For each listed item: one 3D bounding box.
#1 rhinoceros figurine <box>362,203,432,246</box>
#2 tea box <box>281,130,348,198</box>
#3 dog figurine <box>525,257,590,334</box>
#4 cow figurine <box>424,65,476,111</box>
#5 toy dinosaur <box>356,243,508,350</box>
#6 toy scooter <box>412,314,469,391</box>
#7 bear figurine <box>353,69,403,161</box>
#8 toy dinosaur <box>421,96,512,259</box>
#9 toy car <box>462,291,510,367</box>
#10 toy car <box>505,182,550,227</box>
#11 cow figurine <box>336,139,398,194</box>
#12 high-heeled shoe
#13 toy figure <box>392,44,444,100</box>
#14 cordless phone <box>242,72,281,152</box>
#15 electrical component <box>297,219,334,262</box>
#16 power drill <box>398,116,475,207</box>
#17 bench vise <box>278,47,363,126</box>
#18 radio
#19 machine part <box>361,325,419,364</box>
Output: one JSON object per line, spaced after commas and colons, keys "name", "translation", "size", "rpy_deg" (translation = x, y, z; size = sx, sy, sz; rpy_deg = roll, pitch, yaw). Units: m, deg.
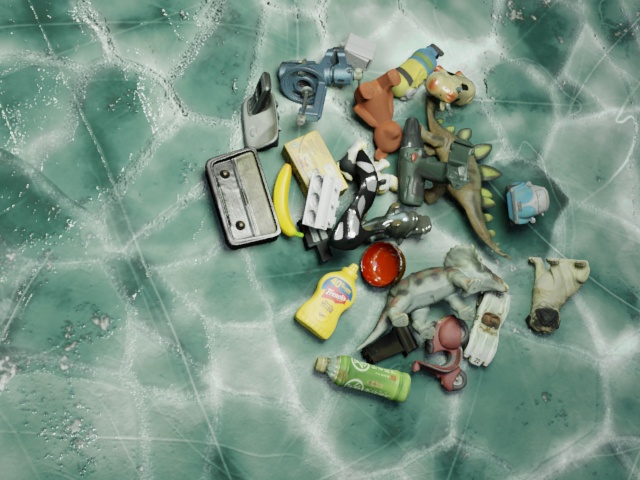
{"name": "rhinoceros figurine", "translation": [0.180, -0.029, 1.324], "size": [0.190, 0.112, 0.073], "rpy_deg": [-10, 50, 1]}
{"name": "tea box", "translation": [-0.015, -0.175, 1.339], "size": [0.098, 0.068, 0.169], "rpy_deg": [-25, 83, -15]}
{"name": "dog figurine", "translation": [0.617, 0.142, 1.380], "size": [0.172, 0.121, 0.190], "rpy_deg": [1, 91, -7]}
{"name": "cow figurine", "translation": [0.336, -0.387, 1.385], "size": [0.195, 0.085, 0.127], "rpy_deg": [-5, 46, -47]}
{"name": "toy dinosaur", "translation": [0.255, 0.128, 1.293], "size": [0.405, 0.192, 0.131], "rpy_deg": [-18, 117, 0]}
{"name": "toy scooter", "translation": [0.287, 0.269, 1.293], "size": [0.135, 0.075, 0.183], "rpy_deg": [5, 81, -11]}
{"name": "bear figurine", "translation": [0.162, -0.308, 1.356], "size": [0.120, 0.132, 0.195], "rpy_deg": [-26, 96, -14]}
{"name": "toy dinosaur", "translation": [0.365, -0.163, 1.387], "size": [0.199, 0.105, 0.471], "rpy_deg": [-11, 79, -13]}
{"name": "toy car", "translation": [0.415, 0.215, 1.337], "size": [0.073, 0.056, 0.201], "rpy_deg": [24, 74, -4]}
{"name": "toy car", "translation": [0.528, -0.096, 1.367], "size": [0.103, 0.161, 0.109], "rpy_deg": [-5, 97, 22]}
{"name": "cow figurine", "translation": [0.126, -0.166, 1.363], "size": [0.167, 0.068, 0.098], "rpy_deg": [41, 74, 1]}
{"name": "high-heeled shoe", "translation": [0.068, -0.095, 1.269], "size": [0.145, 0.086, 0.249], "rpy_deg": [-8, 69, -10]}
{"name": "toy figure", "translation": [0.253, -0.453, 1.445], "size": [0.089, 0.082, 0.180], "rpy_deg": [36, 79, 12]}
{"name": "cordless phone", "translation": [-0.132, -0.305, 1.288], "size": [0.089, 0.184, 0.146], "rpy_deg": [-3, 78, -16]}
{"name": "electrical component", "translation": [-0.003, -0.004, 1.314], "size": [0.075, 0.048, 0.119], "rpy_deg": [-22, 83, -14]}
{"name": "power drill", "translation": [0.262, -0.194, 1.278], "size": [0.086, 0.207, 0.232], "rpy_deg": [9, 88, -38]}
{"name": "bench vise", "translation": [-0.006, -0.377, 1.349], "size": [0.224, 0.128, 0.240], "rpy_deg": [11, 58, 0]}
{"name": "radio", "translation": [-0.188, -0.097, 1.288], "size": [0.131, 0.073, 0.229], "rpy_deg": [-16, 80, -13]}
{"name": "machine part", "translation": [0.167, 0.255, 1.294], "size": [0.139, 0.039, 0.084], "rpy_deg": [-19, 87, -15]}
